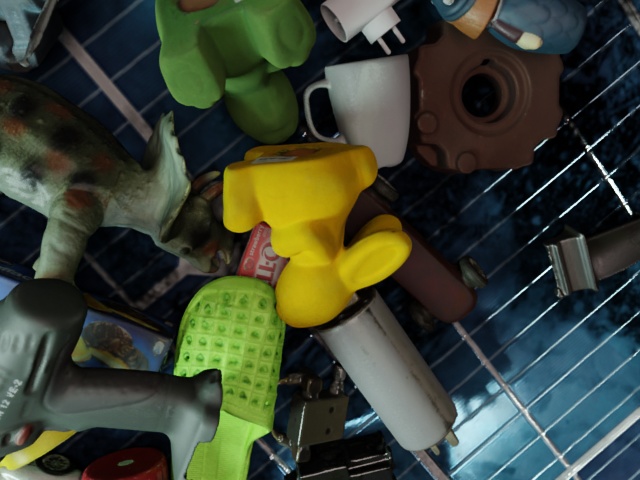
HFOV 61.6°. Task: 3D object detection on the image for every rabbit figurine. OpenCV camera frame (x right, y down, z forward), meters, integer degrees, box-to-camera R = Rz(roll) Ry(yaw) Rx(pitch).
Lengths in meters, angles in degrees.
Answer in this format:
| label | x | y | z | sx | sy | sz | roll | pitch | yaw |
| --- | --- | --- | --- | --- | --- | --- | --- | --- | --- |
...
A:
| label | x | y | z | sx | sy | sz | roll | pitch | yaw |
| --- | --- | --- | --- | --- | --- | --- | --- | --- | --- |
| rabbit figurine | -0.079 | -0.157 | 0.487 | 0.121 | 0.170 | 0.159 | -34 | 60 | -5 |
| rabbit figurine | -0.001 | -0.002 | 0.502 | 0.162 | 0.122 | 0.173 | -2 | 105 | -1 |

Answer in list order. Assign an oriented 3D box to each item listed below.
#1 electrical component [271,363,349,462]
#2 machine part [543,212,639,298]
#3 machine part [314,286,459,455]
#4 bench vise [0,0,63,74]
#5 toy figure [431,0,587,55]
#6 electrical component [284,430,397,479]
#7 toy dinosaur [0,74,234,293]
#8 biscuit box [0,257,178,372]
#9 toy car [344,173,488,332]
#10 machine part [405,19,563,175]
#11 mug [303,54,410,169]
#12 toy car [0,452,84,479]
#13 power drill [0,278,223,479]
| label | x | y | z | sx | sy | sz | roll | pitch | yaw |
| --- | --- | --- | --- | --- | --- | --- | --- | --- | --- |
| electrical component | -0.012 | 0.186 | 0.588 | 0.078 | 0.045 | 0.102 | -3 | 102 | -37 |
| machine part | 0.328 | 0.011 | 0.617 | 0.139 | 0.039 | 0.084 | -19 | 95 | -4 |
| machine part | 0.072 | 0.137 | 0.575 | 0.079 | 0.079 | 0.243 | -36 | 102 | -2 |
| bench vise | -0.314 | -0.239 | 0.405 | 0.224 | 0.240 | 0.129 | 9 | 56 | 16 |
| toy figure | 0.167 | -0.213 | 0.499 | 0.154 | 0.064 | 0.057 | 13 | 130 | -5 |
| electrical component | 0.021 | 0.288 | 0.598 | 0.134 | 0.058 | 0.114 | -12 | 97 | -7 |
| toy dinosaur | -0.262 | -0.074 | 0.482 | 0.405 | 0.131 | 0.192 | 29 | 81 | -7 |
| biscuit box | -0.246 | 0.080 | 0.526 | 0.203 | 0.063 | 0.059 | 23 | 92 | -11 |
| toy car | 0.087 | 0.012 | 0.573 | 0.202 | 0.053 | 0.089 | 41 | 109 | -9 |
| machine part | 0.169 | -0.151 | 0.562 | 0.179 | 0.056 | 0.179 | -1 | 97 | -9 |
| mug | 0.042 | -0.123 | 0.535 | 0.109 | 0.081 | 0.107 | -16 | 108 | -15 |
| toy car | -0.337 | 0.245 | 0.538 | 0.202 | 0.056 | 0.073 | 19 | 94 | -10 |
| power drill | -0.197 | 0.148 | 0.444 | 0.207 | 0.086 | 0.232 | 21 | 110 | -15 |
